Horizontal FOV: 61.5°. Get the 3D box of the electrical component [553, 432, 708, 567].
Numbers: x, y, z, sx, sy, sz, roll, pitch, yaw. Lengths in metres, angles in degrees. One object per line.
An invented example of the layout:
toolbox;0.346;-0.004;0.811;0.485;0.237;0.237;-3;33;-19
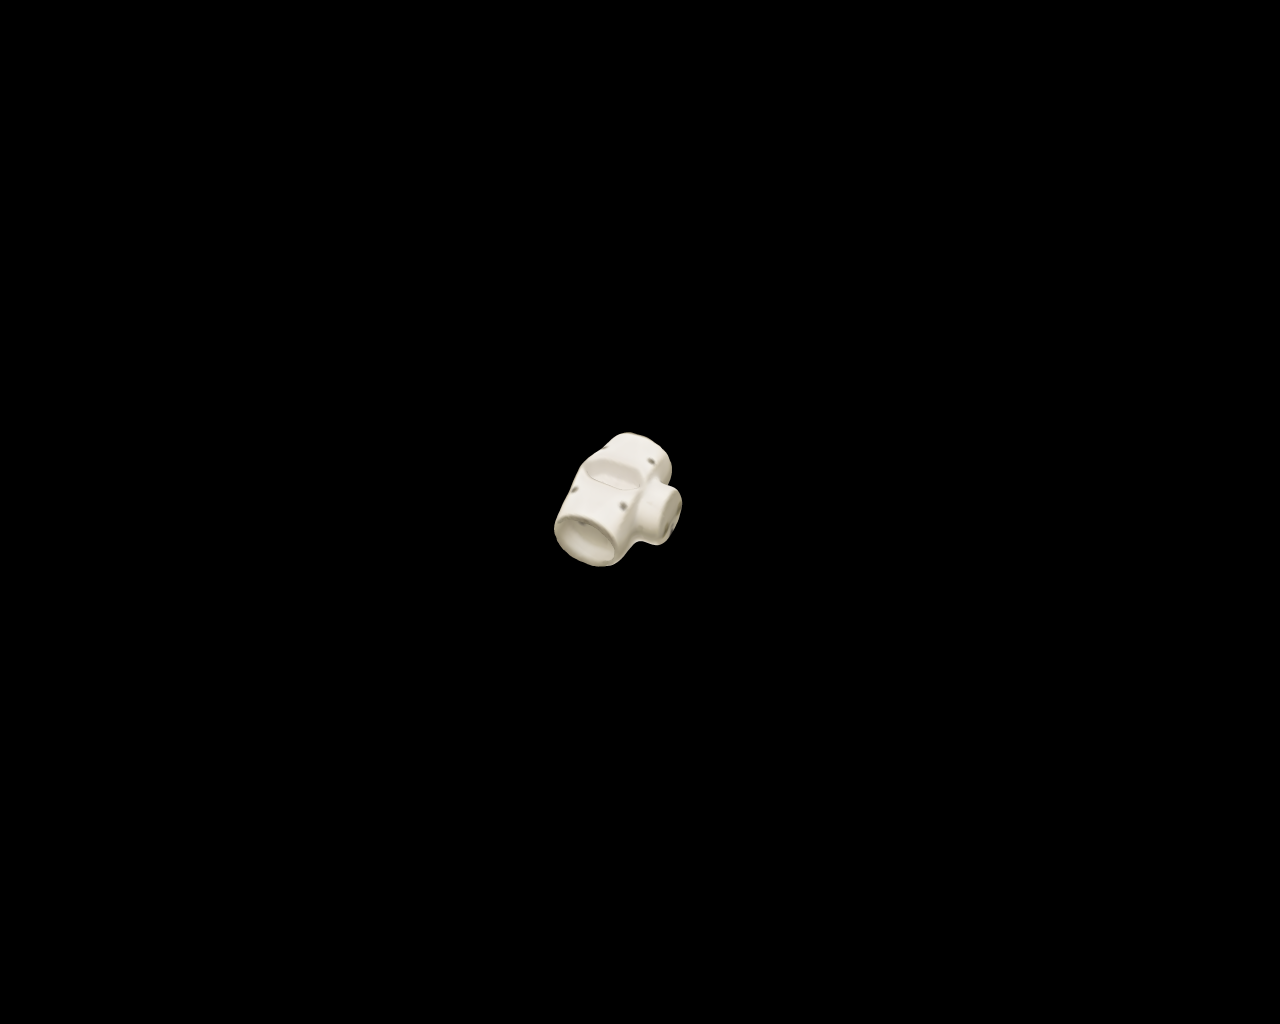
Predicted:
electrical component;0.001;-0.003;0.650;0.079;0.043;0.077;20;50;17
